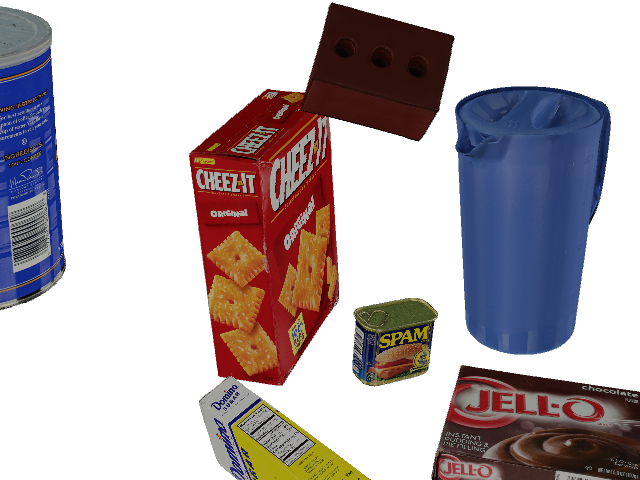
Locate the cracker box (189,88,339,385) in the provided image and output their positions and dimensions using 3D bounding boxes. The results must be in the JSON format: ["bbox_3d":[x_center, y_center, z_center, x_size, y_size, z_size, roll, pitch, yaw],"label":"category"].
[{"bbox_3d":[-0.040,-0.006,0.944,0.072,0.214,0.164,7,28,19],"label":"cracker box"}]

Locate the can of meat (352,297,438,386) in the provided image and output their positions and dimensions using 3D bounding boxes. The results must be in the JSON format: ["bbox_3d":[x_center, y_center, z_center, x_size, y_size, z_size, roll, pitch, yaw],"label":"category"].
[{"bbox_3d":[0.090,0.126,1.318,0.102,0.084,0.057,-9,29,-24],"label":"can of meat"}]

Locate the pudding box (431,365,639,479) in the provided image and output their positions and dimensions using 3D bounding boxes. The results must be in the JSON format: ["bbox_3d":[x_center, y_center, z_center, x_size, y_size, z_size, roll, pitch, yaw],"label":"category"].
[{"bbox_3d":[0.127,0.116,0.612,0.113,0.039,0.090,9,28,13],"label":"pudding box"}]

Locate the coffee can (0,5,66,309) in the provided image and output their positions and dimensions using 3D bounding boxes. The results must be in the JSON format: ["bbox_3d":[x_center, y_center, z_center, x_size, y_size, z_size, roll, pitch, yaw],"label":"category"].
[{"bbox_3d":[-0.193,-0.046,0.576,0.103,0.140,0.103,2,27,-1],"label":"coffee can"}]

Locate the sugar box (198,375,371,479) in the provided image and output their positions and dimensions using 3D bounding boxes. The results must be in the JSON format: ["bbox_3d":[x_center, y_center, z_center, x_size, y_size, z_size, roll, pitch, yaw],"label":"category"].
[{"bbox_3d":[-0.026,0.196,0.898,0.176,0.093,0.048,27,52,36],"label":"sugar box"}]

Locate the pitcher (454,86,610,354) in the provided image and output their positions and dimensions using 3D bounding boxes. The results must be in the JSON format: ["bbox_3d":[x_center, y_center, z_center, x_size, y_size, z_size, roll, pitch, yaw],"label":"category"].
[{"bbox_3d":[0.203,-0.021,1.024,0.149,0.243,0.145,1,27,8],"label":"pitcher"}]

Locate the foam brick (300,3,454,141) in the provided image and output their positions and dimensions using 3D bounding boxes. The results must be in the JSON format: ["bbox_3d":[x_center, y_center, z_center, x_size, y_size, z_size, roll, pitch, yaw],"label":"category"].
[{"bbox_3d":[0.033,-0.100,0.640,0.078,0.053,0.051,14,-15,-2],"label":"foam brick"}]
